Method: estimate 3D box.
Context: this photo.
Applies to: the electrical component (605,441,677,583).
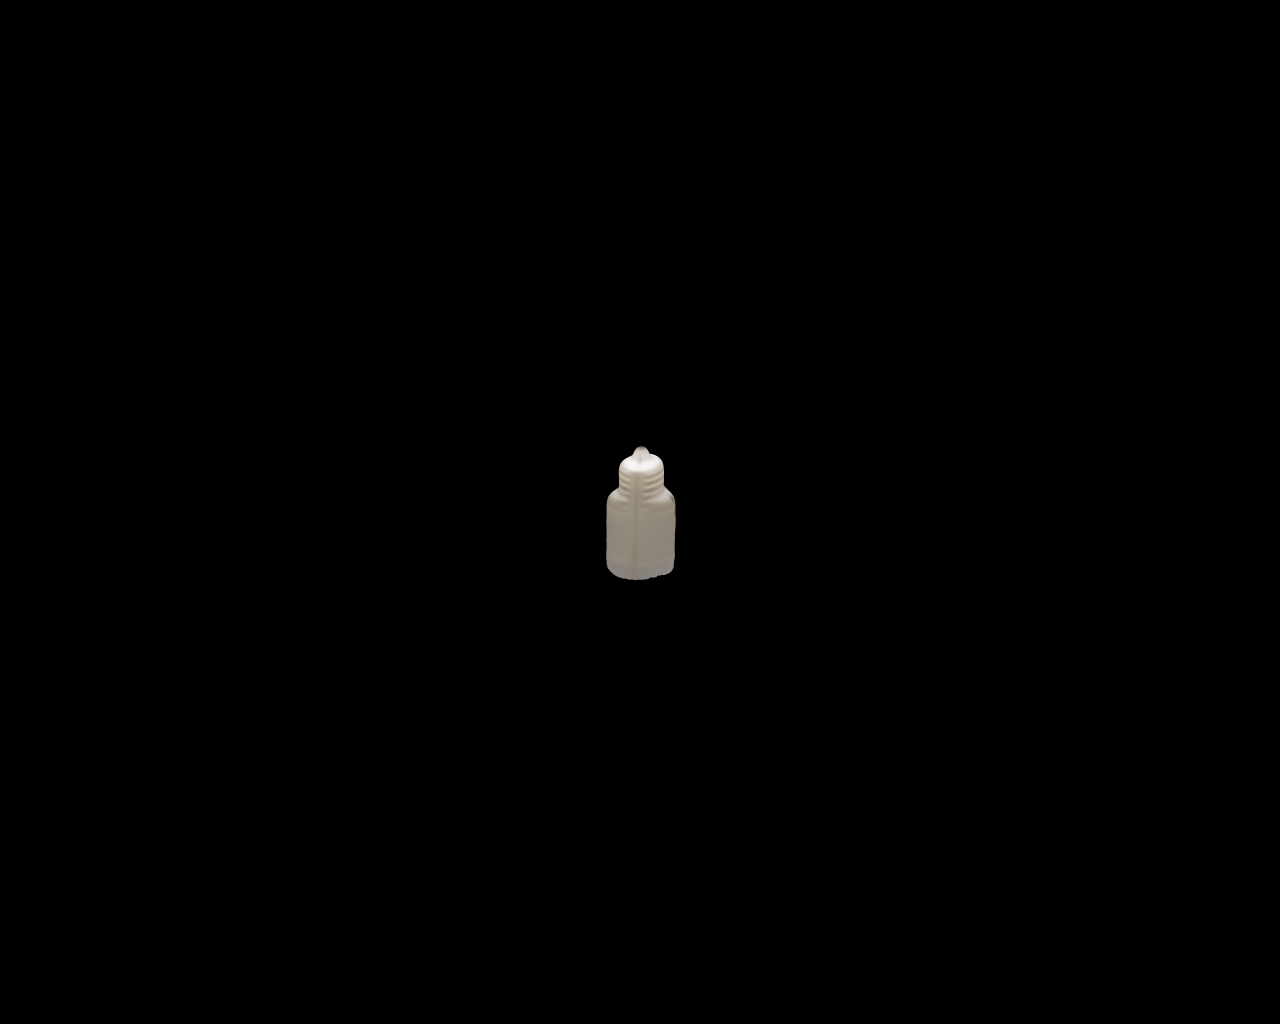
[{"bbox_3d":[0.001,-0.003,0.650,0.043,0.080,0.043,0,19,0],"label":"electrical component"}]
